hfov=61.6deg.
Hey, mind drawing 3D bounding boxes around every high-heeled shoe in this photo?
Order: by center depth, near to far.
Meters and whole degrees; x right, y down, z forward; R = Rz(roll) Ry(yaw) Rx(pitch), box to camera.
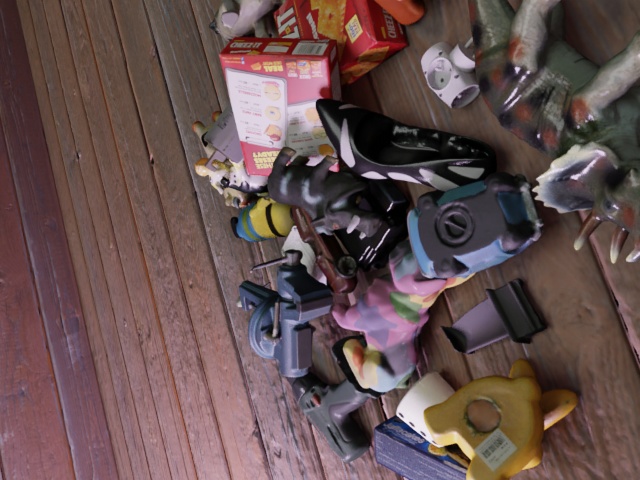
[{"bbox_3d":[0.105,-0.134,0.700,0.249,0.086,0.145,34,157,-1],"label":"high-heeled shoe"}]

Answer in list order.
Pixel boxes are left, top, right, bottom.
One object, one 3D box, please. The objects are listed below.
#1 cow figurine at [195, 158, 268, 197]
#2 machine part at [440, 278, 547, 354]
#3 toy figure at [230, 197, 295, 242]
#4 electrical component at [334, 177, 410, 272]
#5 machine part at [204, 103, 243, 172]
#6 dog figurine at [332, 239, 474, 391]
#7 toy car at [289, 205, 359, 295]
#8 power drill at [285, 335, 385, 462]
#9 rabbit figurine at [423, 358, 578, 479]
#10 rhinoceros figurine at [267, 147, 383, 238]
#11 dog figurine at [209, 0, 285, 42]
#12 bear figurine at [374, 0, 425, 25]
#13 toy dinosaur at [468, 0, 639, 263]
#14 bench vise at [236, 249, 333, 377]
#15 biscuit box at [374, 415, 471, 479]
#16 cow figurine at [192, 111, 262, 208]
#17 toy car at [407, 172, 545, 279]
[{"bbox_3d":[-0.149,-0.124,1.024,0.068,0.167,0.098,-106,8,-62],"label":"cow figurine"},{"bbox_3d":[0.222,0.109,0.699,0.139,0.039,0.084,-41,71,46],"label":"machine part"},{"bbox_3d":[-0.100,-0.038,1.044,0.180,0.082,0.089,-23,99,44],"label":"toy figure"},{"bbox_3d":[0.080,-0.034,0.834,0.115,0.058,0.134,53,135,29],"label":"electrical component"},{"bbox_3d":[-0.123,-0.220,0.934,0.243,0.079,0.079,-51,52,5],"label":"machine part"},{"bbox_3d":[0.127,0.107,0.766,0.219,0.108,0.191,-35,69,47],"label":"dog figurine"},{"bbox_3d":[-0.002,-0.003,0.864,0.202,0.053,0.089,61,165,15],"label":"toy car"},{"bbox_3d":[0.022,0.259,0.950,0.232,0.086,0.207,54,131,28],"label":"power drill"},{"bbox_3d":[0.220,0.221,0.647,0.162,0.173,0.122,-48,47,-9],"label":"rabbit figurine"},{"bbox_3d":[0.005,-0.066,0.785,0.191,0.073,0.112,24,91,23],"label":"rhinoceros figurine"},{"bbox_3d":[-0.131,-0.448,0.998,0.172,0.121,0.191,-49,33,6],"label":"dog figurine"},{"bbox_3d":[0.145,-0.370,0.659,0.196,0.132,0.120,-19,84,33],"label":"bear figurine"},{"bbox_3d":[0.236,-0.158,0.551,0.405,0.131,0.192,57,135,28],"label":"toy dinosaur"},{"bbox_3d":[-0.081,0.113,0.936,0.241,0.129,0.223,16,122,51],"label":"bench vise"},{"bbox_3d":[0.168,0.324,0.792,0.203,0.059,0.062,7,104,51],"label":"biscuit box"},{"bbox_3d":[-0.182,-0.150,1.098,0.127,0.085,0.194,47,157,46],"label":"cow figurine"},{"bbox_3d":[0.195,-0.018,0.653,0.162,0.103,0.109,-25,73,36],"label":"toy car"}]
